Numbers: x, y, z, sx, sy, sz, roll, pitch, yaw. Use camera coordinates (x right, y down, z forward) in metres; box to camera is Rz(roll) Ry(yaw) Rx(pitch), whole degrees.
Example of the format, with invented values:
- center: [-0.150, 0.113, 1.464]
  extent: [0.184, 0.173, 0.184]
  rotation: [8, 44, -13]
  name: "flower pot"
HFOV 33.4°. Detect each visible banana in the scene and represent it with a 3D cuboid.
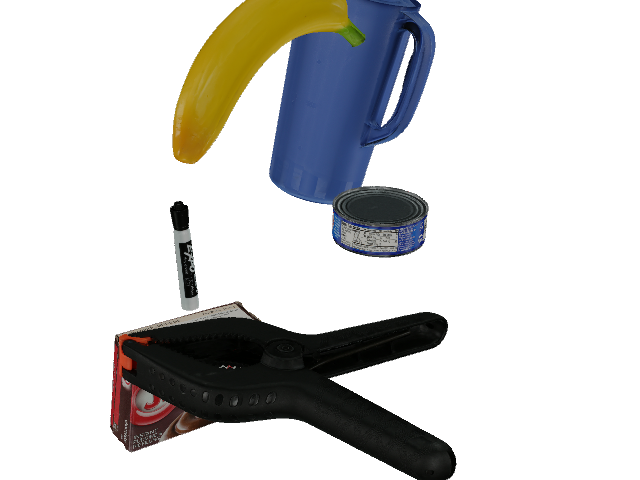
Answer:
- center: [-0.036, -0.124, 0.698]
  extent: [0.037, 0.069, 0.197]
  rotation: [-11, 23, 49]
  name: "banana"

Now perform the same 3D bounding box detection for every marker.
- center: [-0.141, 0.016, 1.110]
  extent: [0.020, 0.121, 0.020]
  rotation: [-3, 25, 1]
  name: "marker"

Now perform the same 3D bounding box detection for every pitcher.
- center: [0.027, -0.164, 1.188]
  extent: [0.145, 0.243, 0.149]
  rotation: [10, 21, -10]
  name: "pitcher"

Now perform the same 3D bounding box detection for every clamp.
- center: [-0.016, 0.077, 0.652]
  extent: [0.210, 0.036, 0.164]
  rotation: [8, 24, 9]
  name: "clamp"

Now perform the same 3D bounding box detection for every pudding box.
- center: [-0.104, 0.103, 0.823]
  extent: [0.113, 0.090, 0.039]
  rotation: [-16, 39, -36]
  name: "pudding box"

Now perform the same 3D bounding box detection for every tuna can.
- center: [0.053, -0.017, 0.954]
  extent: [0.086, 0.034, 0.086]
  rotation: [1, 25, -1]
  name: "tuna can"
